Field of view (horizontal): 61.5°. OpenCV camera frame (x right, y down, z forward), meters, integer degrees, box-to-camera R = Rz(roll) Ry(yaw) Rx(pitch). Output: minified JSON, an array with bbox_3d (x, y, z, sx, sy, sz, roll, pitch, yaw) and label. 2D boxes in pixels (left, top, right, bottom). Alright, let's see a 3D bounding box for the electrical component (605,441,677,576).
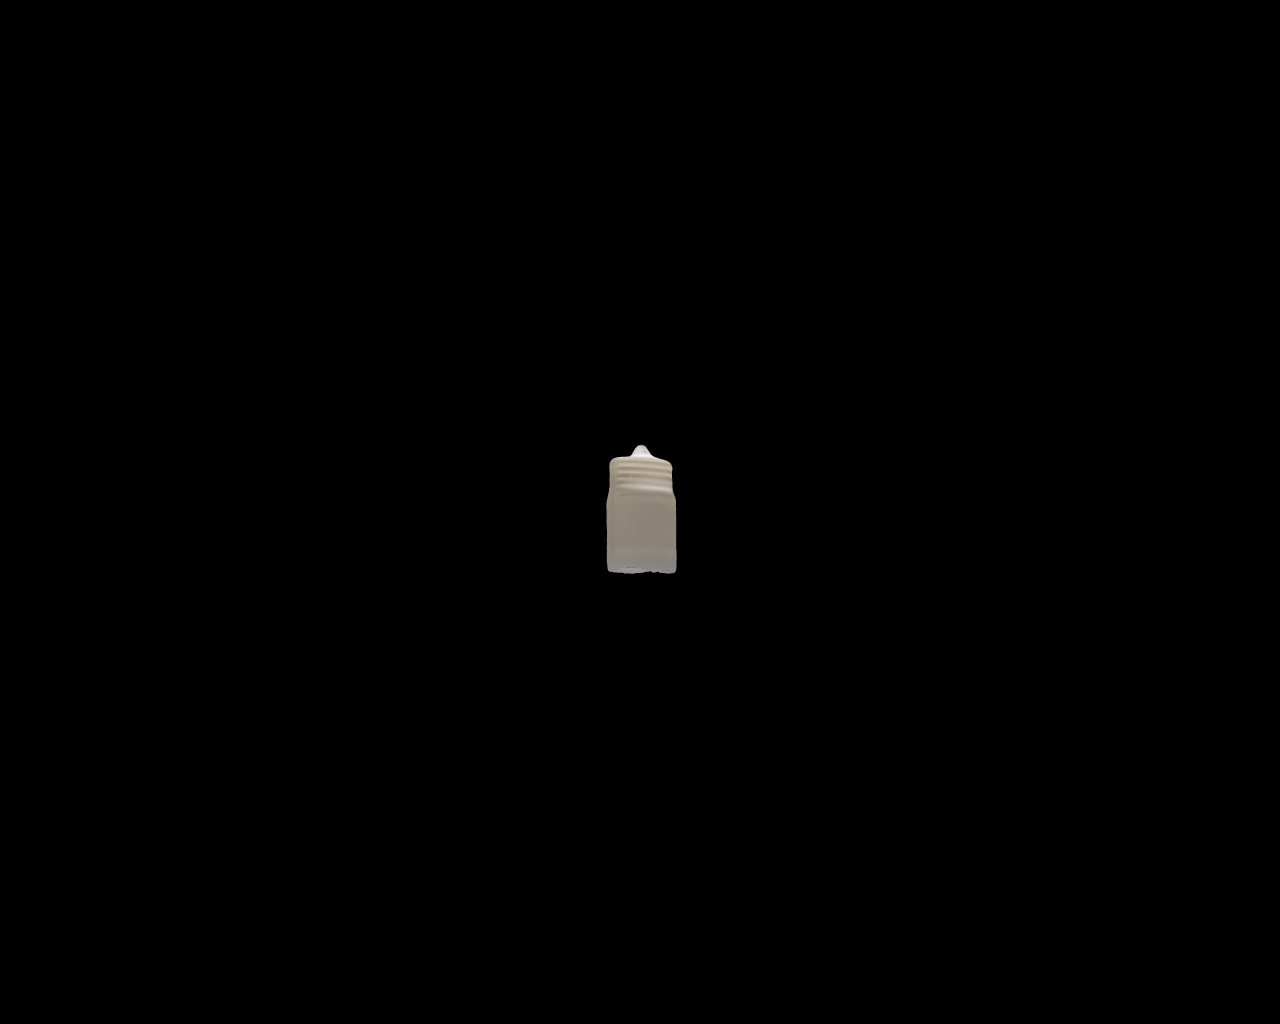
[{"bbox_3d":[0.001,-0.003,0.650,0.043,0.081,0.043,0,-7,0],"label":"electrical component"}]
